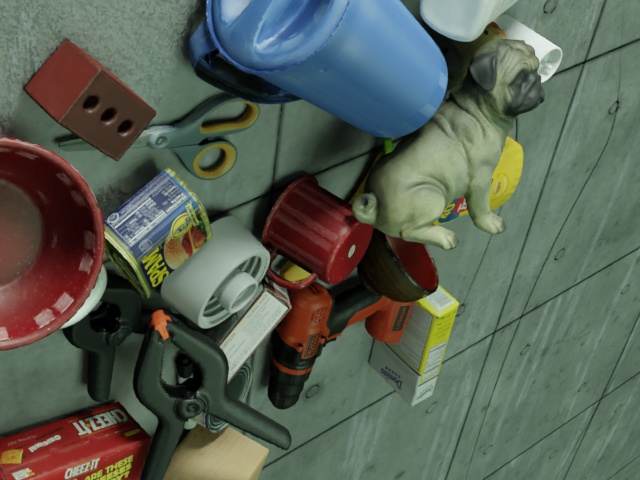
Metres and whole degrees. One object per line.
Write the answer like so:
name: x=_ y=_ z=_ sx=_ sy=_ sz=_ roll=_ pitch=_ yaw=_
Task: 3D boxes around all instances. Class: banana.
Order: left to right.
banana: x=0.031 y=-0.028 z=1.171 sx=0.069 sy=0.037 sz=0.198 roll=27 pitch=102 yaw=-40

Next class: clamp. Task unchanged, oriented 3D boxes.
clamp: x=-0.203 y=0.090 z=1.015 sx=0.120 sy=0.039 sz=0.171 roll=-49 pitch=145 yaw=-7
clamp: x=-0.136 y=0.165 z=1.056 sx=0.164 sy=0.036 sz=0.210 roll=-27 pitch=121 yaw=-5

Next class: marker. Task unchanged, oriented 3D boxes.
marker: x=-0.148 y=0.168 z=1.182 sx=0.020 sy=0.020 sz=0.121 roll=-28 pitch=143 yaw=-28

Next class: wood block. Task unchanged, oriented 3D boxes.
wood block: x=-0.149 y=0.301 z=1.180 sx=0.205 sy=0.091 sz=0.090 roll=-50 pitch=165 yaw=-53

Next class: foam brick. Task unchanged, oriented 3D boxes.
foam brick: x=-0.175 y=-0.107 z=0.820 sx=0.053 sy=0.051 sz=0.078 roll=-50 pitch=148 yaw=3

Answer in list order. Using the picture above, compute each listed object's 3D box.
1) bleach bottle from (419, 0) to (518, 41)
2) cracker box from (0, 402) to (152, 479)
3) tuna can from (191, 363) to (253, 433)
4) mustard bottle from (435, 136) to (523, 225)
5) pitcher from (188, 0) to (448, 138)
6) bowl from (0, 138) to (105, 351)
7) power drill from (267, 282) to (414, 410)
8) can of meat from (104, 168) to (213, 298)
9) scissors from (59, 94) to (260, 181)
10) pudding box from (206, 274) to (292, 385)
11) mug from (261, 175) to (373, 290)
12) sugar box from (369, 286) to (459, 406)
bleach bottle: x=0.193 y=-0.279 z=1.031 sx=0.250 sy=0.068 sz=0.103 roll=-37 pitch=151 yaw=-44
cracker box: x=-0.280 y=0.282 z=1.102 sx=0.163 sy=0.072 sz=0.214 roll=-13 pitch=134 yaw=-44
tuna can: x=-0.112 y=0.169 z=1.190 sx=0.086 sy=0.034 sz=0.086 roll=-50 pitch=156 yaw=-33
mustard bottle: x=0.156 y=-0.065 z=1.254 sx=0.191 sy=0.058 sz=0.096 roll=-15 pitch=137 yaw=-40
pitcher: x=0.010 y=-0.166 z=0.922 sx=0.242 sy=0.149 sz=0.145 roll=23 pitch=90 yaw=-60
bowl: x=-0.249 y=0.000 z=0.809 sx=0.161 sy=0.055 sz=0.162 roll=-5 pitch=103 yaw=-25
power drill: x=0.023 y=0.113 z=1.289 sx=0.187 sy=0.057 sz=0.185 roll=-18 pitch=138 yaw=-39
can of meat: x=-0.146 y=-0.006 z=0.948 sx=0.084 sy=0.057 sz=0.102 roll=-42 pitch=163 yaw=-15
scissors: x=-0.137 y=-0.076 z=0.934 sx=0.201 sy=0.016 sz=0.096 roll=-24 pitch=141 yaw=-33
pudding box: x=-0.080 y=0.090 z=1.115 sx=0.039 sy=0.090 sz=0.113 roll=36 pitch=97 yaw=-13
mug: x=-0.007 y=0.001 z=1.088 sx=0.117 sy=0.082 sz=0.093 roll=-49 pitch=156 yaw=-20
sugar box: x=0.119 y=0.123 z=1.382 sx=0.048 sy=0.093 sz=0.176 roll=-25 pitch=142 yaw=-30
